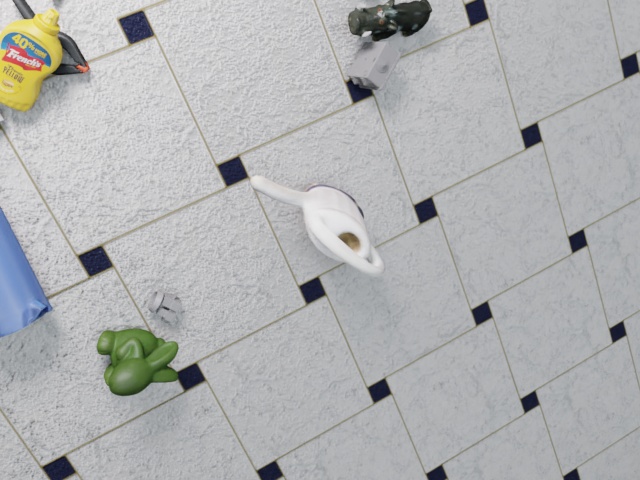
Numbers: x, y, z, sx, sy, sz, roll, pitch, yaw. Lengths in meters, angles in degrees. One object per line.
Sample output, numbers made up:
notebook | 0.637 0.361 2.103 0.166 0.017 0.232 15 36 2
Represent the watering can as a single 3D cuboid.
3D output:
watering can | 0.003 -0.053 1.055 0.344 0.229 0.103 38 108 -20
